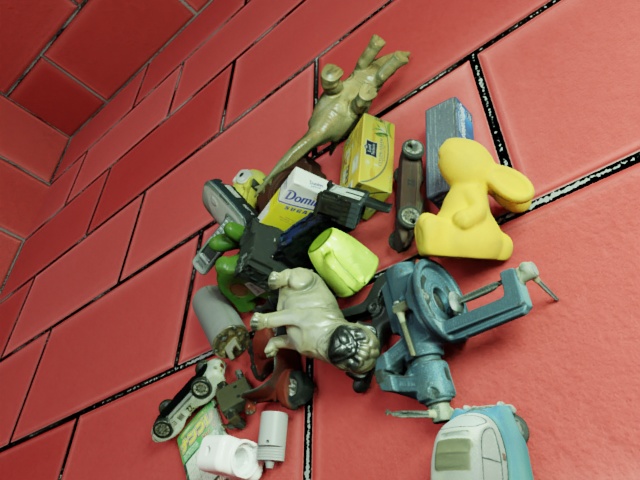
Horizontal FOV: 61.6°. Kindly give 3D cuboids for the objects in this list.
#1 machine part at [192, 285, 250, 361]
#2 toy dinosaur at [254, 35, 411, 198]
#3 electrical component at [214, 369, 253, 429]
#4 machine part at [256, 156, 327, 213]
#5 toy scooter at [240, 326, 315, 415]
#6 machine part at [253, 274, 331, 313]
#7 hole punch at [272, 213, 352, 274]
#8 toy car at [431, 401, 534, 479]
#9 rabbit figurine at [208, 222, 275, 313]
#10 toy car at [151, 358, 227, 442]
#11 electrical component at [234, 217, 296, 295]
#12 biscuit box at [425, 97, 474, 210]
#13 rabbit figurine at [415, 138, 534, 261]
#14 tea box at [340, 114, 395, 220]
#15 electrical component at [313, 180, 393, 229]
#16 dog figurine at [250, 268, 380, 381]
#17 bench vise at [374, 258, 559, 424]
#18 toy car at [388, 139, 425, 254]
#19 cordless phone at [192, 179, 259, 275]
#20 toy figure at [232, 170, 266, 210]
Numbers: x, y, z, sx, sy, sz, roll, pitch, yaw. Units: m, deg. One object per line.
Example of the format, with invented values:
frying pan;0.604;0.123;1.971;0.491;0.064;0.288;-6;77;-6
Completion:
machine part;-0.203;0.161;1.085;0.079;0.079;0.243;-51;35;3
toy dinosaur;0.038;-0.252;1.053;0.471;0.105;0.198;-43;-9;-30
electrical component;-0.153;0.286;0.958;0.078;0.045;0.102;-29;36;-15
machine part;-0.066;-0.106;1.170;0.179;0.056;0.179;-29;44;31
toy scooter;-0.084;0.219;0.909;0.135;0.075;0.184;-40;42;19
machine part;-0.046;0.103;0.958;0.139;0.084;0.039;-27;68;21
hole punch;-0.002;-0.003;0.970;0.142;0.115;0.092;-30;34;28
toy car;0.169;0.247;0.575;0.109;0.102;0.162;-19;50;38
rabbit figurine;-0.149;0.037;1.087;0.121;0.159;0.170;-39;22;35
toy car;-0.254;0.308;1.034;0.201;0.056;0.073;-47;17;10
electrical component;-0.085;0.036;1.005;0.058;0.134;0.115;-40;35;41
biscuit box;0.215;-0.142;0.880;0.063;0.059;0.203;-22;47;36
rabbit figurine;0.207;-0.058;0.740;0.163;0.122;0.173;-2;82;19
tea box;0.085;-0.134;0.986;0.098;0.068;0.170;130;155;-53
electrical component;0.056;-0.055;0.885;0.075;0.119;0.047;-59;-15;-62
dog figurine;0.016;0.116;0.817;0.191;0.121;0.172;6;59;24
bench vise;0.169;0.106;0.681;0.241;0.128;0.224;-32;43;33
toy car;0.147;-0.071;0.881;0.089;0.053;0.202;104;175;-58
cordless phone;-0.234;-0.026;1.181;0.147;0.088;0.184;46;103;18
toy figure;-0.184;-0.082;1.265;0.082;0.089;0.180;17;83;37
